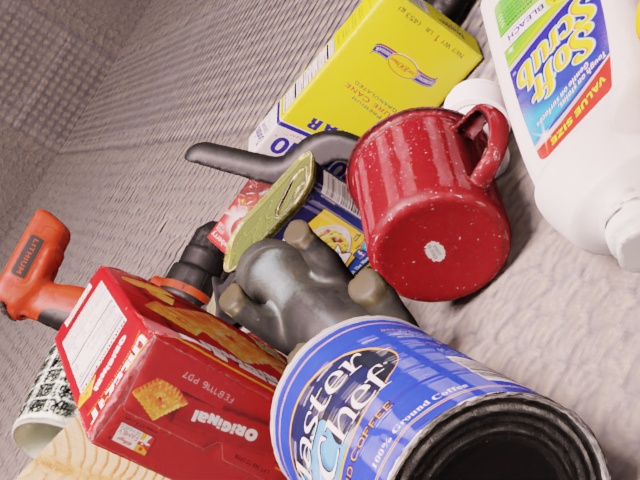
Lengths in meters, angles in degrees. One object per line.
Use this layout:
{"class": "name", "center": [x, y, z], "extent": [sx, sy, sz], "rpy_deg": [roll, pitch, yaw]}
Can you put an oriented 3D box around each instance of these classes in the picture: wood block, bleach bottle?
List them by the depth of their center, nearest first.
{"class": "bleach bottle", "center": [0.148, -0.079, 0.561], "extent": [0.103, 0.068, 0.251], "rpy_deg": [-39, 30, 26]}
{"class": "wood block", "center": [-0.153, 0.190, 0.703], "extent": [0.090, 0.091, 0.206], "rpy_deg": [-48, -4, -27]}

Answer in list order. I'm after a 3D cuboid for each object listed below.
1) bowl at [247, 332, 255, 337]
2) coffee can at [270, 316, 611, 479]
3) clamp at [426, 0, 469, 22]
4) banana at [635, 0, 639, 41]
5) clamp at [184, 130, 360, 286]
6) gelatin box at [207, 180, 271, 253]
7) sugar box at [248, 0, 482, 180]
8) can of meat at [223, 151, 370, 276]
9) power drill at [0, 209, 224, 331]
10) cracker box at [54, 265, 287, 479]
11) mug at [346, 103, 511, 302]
{"class": "bowl", "center": [-0.105, 0.131, 0.840], "extent": [0.162, 0.055, 0.162], "rpy_deg": [-47, 22, 26]}
{"class": "coffee can", "center": [0.046, 0.098, 0.475], "extent": [0.103, 0.102, 0.140], "rpy_deg": [-59, 21, -3]}
{"class": "clamp", "center": [0.115, -0.227, 0.884], "extent": [0.210, 0.036, 0.164], "rpy_deg": [-45, 23, 30]}
{"class": "banana", "center": [0.185, -0.083, 0.473], "extent": [0.069, 0.037, 0.198], "rpy_deg": [-9, 33, 2]}
{"class": "clamp", "center": [-0.020, -0.044, 0.804], "extent": [0.172, 0.120, 0.039], "rpy_deg": [-26, 9, 16]}
{"class": "gelatin box", "center": [-0.038, -0.005, 0.861], "extent": [0.089, 0.030, 0.073], "rpy_deg": [40, 97, 34]}
{"class": "sugar box", "center": [0.031, -0.107, 0.821], "extent": [0.176, 0.093, 0.048], "rpy_deg": [-49, 21, 23]}
{"class": "can of meat", "center": [-0.005, 0.001, 0.758], "extent": [0.102, 0.083, 0.057], "rpy_deg": [-46, 23, 28]}
{"class": "power drill", "center": [-0.192, 0.039, 0.998], "extent": [0.057, 0.188, 0.184], "rpy_deg": [88, -155, -67]}
{"class": "cracker box", "center": [-0.065, 0.094, 0.646], "extent": [0.072, 0.164, 0.214], "rpy_deg": [-60, 20, -2]}
{"class": "mug", "center": [0.071, -0.026, 0.617], "extent": [0.117, 0.093, 0.081], "rpy_deg": [-52, 25, 29]}
